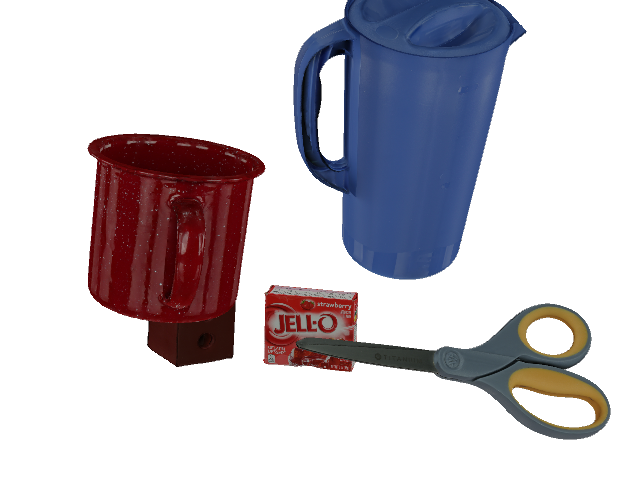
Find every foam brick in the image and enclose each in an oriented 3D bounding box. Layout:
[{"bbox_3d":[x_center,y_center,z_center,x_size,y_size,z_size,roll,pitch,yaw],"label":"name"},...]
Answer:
[{"bbox_3d":[-0.100,0.051,0.830,0.052,0.078,0.051,-6,15,-34],"label":"foam brick"}]

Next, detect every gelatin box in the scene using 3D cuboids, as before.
[{"bbox_3d":[-0.010,0.085,1.030,0.089,0.073,0.030,5,15,10],"label":"gelatin box"}]

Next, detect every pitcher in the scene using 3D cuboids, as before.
[{"bbox_3d":[0.068,-0.086,0.898,0.149,0.243,0.144,20,42,19],"label":"pitcher"}]

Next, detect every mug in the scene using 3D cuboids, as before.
[{"bbox_3d":[-0.077,-0.003,0.560,0.093,0.081,0.117,3,17,-20],"label":"mug"}]

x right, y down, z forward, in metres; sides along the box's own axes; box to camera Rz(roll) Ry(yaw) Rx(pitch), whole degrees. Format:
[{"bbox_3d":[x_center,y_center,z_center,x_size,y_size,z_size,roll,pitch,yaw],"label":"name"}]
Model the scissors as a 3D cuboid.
[{"bbox_3d":[0.091,0.062,0.668,0.201,0.096,0.016,22,-31,-5],"label":"scissors"}]
